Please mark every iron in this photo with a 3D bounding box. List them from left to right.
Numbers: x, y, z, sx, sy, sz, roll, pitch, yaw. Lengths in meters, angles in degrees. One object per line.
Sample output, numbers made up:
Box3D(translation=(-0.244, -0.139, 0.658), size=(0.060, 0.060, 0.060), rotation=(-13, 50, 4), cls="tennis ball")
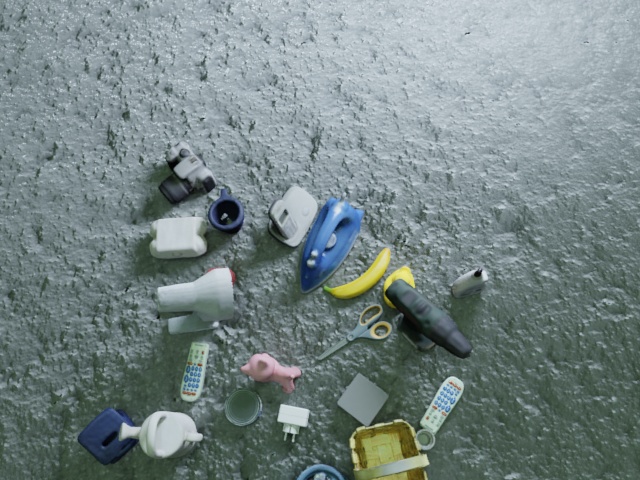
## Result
Box3D(translation=(0.013, 0.005, 1.417), size=(0.118, 0.141, 0.258), rotation=(24, 74, 11), cls="iron")

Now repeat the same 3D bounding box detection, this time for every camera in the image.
Box3D(translation=(-0.370, -0.173, 1.518), size=(0.137, 0.101, 0.143), rotation=(-41, 74, -10), cls="camera")

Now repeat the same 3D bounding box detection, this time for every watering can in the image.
Box3D(translation=(-0.352, 0.432, 1.261), size=(0.173, 0.194, 0.101), rotation=(-18, 71, -3), cls="watering can")

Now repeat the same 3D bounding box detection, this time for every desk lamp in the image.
Box3D(translation=(-0.286, 0.149, 1.345), size=(0.203, 0.213, 0.118), rotation=(-10, 71, 0), cls="desk lamp")

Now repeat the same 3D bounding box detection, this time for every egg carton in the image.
Box3D(translation=(-0.364, -0.004, 1.477), size=(0.150, 0.069, 0.107), rotation=(-5, 71, 1), cls="egg carton")

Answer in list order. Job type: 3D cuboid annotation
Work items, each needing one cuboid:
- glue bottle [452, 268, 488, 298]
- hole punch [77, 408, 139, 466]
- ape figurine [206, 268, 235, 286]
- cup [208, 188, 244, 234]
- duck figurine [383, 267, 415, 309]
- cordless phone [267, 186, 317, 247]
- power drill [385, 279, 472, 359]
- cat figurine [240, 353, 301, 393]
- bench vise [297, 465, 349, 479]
Box3D(translation=(0.362, 0.095, 1.352), size=(0.078, 0.173, 0.037), rotation=(-12, 71, -1), cls="glue bottle")
Box3D(translation=(-0.479, 0.451, 1.316), size=(0.101, 0.091, 0.109), rotation=(42, 78, 15), cls="hole punch")
Box3D(translation=(-0.251, 0.097, 1.424), size=(0.076, 0.092, 0.077), rotation=(-28, 72, -6), cls="ape figurine")
Box3D(translation=(-0.236, -0.066, 1.478), size=(0.091, 0.095, 0.117), rotation=(-10, 71, 0), cls="cup")
Box3D(translation=(0.196, 0.113, 1.401), size=(0.077, 0.086, 0.105), rotation=(20, 73, 10), cls="duck figurine")
Box3D(translation=(-0.075, -0.076, 1.426), size=(0.094, 0.185, 0.148), rotation=(23, 74, 10), cls="cordless phone")
Box3D(translation=(0.241, 0.192, 1.306), size=(0.076, 0.208, 0.229), rotation=(-43, 74, -11), cls="power drill")
Box3D(translation=(-0.115, 0.305, 1.333), size=(0.127, 0.118, 0.067), rotation=(17, 73, 9), cls="cat figurine")
Box3D(translation=(-0.031, 0.553, 1.191), size=(0.207, 0.220, 0.121), rotation=(-29, 72, -7), cls="bench vise")
